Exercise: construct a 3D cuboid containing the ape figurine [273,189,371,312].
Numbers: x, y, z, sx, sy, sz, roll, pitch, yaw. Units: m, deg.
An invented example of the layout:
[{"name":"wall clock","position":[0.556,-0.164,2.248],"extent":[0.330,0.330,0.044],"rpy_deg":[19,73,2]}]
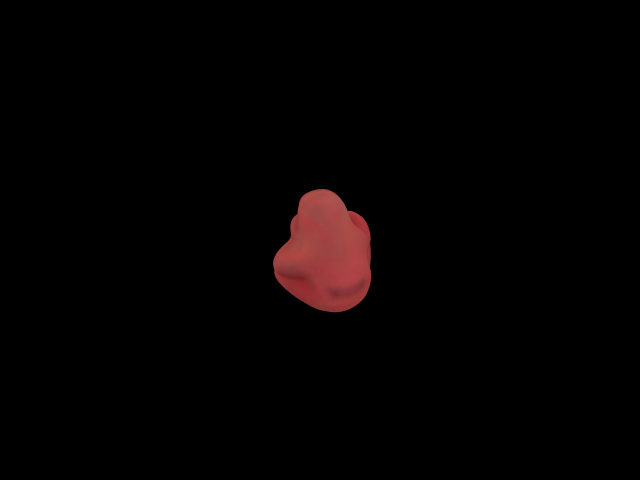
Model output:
[{"name":"ape figurine","position":[0.004,0.001,0.400],"extent":[0.078,0.092,0.076],"rpy_deg":[-16,50,-13]}]
